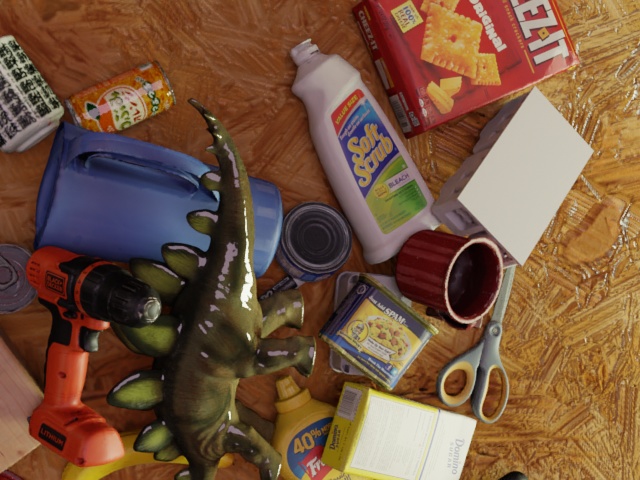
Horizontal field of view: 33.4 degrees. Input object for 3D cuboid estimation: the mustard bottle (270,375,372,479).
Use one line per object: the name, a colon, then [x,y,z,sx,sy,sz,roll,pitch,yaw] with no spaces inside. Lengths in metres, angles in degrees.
mustard bottle: [-0.002,0.238,1.176,0.096,0.058,0.191,-26,95,-22]

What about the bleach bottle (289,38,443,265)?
bleach bottle: [0.035,-0.104,1.186,0.102,0.068,0.251,-33,95,-17]

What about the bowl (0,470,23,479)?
bowl: [-0.361,0.313,1.093,0.162,0.055,0.162,0,89,-13]

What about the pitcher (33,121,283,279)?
pitcher: [-0.162,-0.036,1.092,0.242,0.149,0.145,12,104,-20]

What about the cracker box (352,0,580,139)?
cracker box: [0.167,-0.232,1.214,0.213,0.072,0.164,-24,96,-13]

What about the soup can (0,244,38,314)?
soup can: [-0.316,0.038,1.080,0.068,0.102,0.068,0,90,-14]

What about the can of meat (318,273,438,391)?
can of meat: [0.060,0.099,1.133,0.102,0.057,0.084,39,83,-10]

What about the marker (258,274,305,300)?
marker: [-0.065,0.072,1.183,0.121,0.020,0.020,-36,98,-11]

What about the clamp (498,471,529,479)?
clamp: [0.141,0.326,1.190,0.209,0.036,0.164,16,93,-29]

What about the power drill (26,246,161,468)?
power drill: [-0.212,0.108,0.985,0.057,0.185,0.188,-3,103,-43]

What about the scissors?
scissors: [0.184,0.112,1.244,0.096,0.016,0.202,2,89,-13]

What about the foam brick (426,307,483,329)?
foam brick: [0.161,0.057,1.220,0.053,0.051,0.078,17,85,-12]

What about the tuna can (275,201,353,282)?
tuna can: [-0.008,0.001,1.178,0.086,0.034,0.086,5,72,-17]

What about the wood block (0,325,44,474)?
wood block: [-0.353,0.126,1.077,0.090,0.091,0.206,-36,97,-11]

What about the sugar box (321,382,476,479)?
sugar box: [0.089,0.220,1.174,0.176,0.048,0.093,23,83,-39]

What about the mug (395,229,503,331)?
mug: [0.138,0.045,1.145,0.093,0.082,0.117,-35,123,-30]

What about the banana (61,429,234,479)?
banana: [-0.193,0.235,1.145,0.197,0.037,0.069,-14,109,-12]
